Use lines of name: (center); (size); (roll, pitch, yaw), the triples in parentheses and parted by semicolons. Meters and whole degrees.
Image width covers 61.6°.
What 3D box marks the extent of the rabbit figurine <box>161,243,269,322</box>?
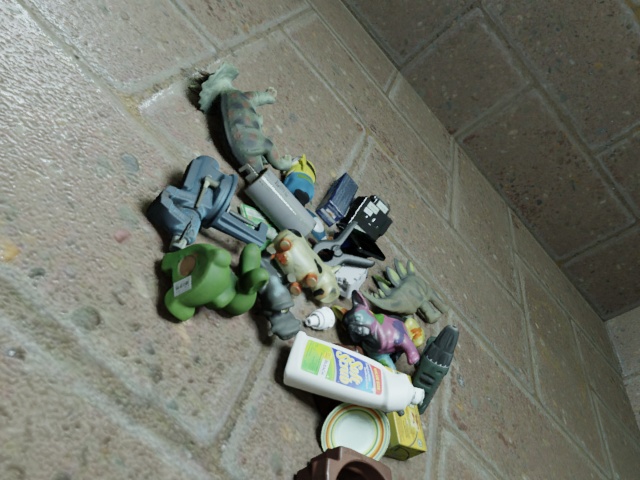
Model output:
rabbit figurine: (-0.166, 0.069, 0.930); (0.170, 0.159, 0.121); (41, 19, -51)

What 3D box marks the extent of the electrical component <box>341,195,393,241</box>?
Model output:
electrical component: (0.131, -0.056, 1.476); (0.114, 0.058, 0.134); (44, 75, -23)

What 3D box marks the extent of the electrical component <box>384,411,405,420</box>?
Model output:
electrical component: (0.107, 0.304, 1.030); (0.102, 0.078, 0.045); (65, 10, 5)

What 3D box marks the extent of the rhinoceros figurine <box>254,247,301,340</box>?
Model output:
rhinoceros figurine: (-0.097, 0.101, 1.019); (0.073, 0.112, 0.190); (-10, 52, -35)

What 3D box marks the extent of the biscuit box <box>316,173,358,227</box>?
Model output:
biscuit box: (0.051, -0.114, 1.487); (0.062, 0.059, 0.203); (46, 31, -11)

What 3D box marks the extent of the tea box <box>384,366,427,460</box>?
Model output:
tea box: (0.157, 0.366, 1.138); (0.098, 0.068, 0.170); (30, 39, -35)

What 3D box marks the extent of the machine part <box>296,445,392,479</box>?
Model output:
machine part: (0.052, 0.460, 0.877); (0.201, 0.087, 0.201); (34, 35, -29)

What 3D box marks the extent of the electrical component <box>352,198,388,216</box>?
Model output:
electrical component: (0.135, -0.077, 1.553); (0.119, 0.075, 0.048); (30, 37, -42)

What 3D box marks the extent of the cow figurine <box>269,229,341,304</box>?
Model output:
cow figurine: (-0.028, 0.059, 1.157); (0.194, 0.085, 0.127); (51, 30, -14)

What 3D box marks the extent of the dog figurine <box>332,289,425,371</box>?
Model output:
dog figurine: (0.132, 0.198, 1.241); (0.219, 0.108, 0.191); (47, 32, -8)

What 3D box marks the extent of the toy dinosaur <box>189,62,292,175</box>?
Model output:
toy dinosaur: (-0.182, -0.253, 1.253); (0.192, 0.131, 0.405); (-1, 64, -41)

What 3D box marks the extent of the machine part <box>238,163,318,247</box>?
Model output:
machine part: (-0.088, -0.076, 1.201); (0.243, 0.079, 0.079); (49, 30, -16)

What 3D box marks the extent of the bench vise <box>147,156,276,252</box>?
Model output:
bench vise: (-0.191, -0.044, 1.016); (0.240, 0.129, 0.224); (30, 37, -25)

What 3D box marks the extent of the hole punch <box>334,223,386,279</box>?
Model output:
hole punch: (0.090, 0.030, 1.379); (0.142, 0.092, 0.116); (19, 30, -34)

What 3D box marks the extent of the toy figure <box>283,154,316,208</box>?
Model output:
toy figure: (-0.051, -0.139, 1.350); (0.089, 0.082, 0.180); (57, 16, -36)

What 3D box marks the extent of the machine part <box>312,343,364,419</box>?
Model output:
machine part: (0.055, 0.292, 1.083); (0.179, 0.056, 0.179); (34, 37, -30)

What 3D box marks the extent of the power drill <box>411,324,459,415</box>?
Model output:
power drill: (0.271, 0.286, 1.260); (0.086, 0.232, 0.207); (26, 8, 9)

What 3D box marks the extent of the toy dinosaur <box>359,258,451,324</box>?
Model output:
toy dinosaur: (0.229, 0.152, 1.433); (0.198, 0.105, 0.471); (53, 20, 14)

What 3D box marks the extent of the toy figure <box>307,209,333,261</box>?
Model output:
toy figure: (-0.004, -0.003, 1.301); (0.064, 0.058, 0.154); (-37, 92, -18)
